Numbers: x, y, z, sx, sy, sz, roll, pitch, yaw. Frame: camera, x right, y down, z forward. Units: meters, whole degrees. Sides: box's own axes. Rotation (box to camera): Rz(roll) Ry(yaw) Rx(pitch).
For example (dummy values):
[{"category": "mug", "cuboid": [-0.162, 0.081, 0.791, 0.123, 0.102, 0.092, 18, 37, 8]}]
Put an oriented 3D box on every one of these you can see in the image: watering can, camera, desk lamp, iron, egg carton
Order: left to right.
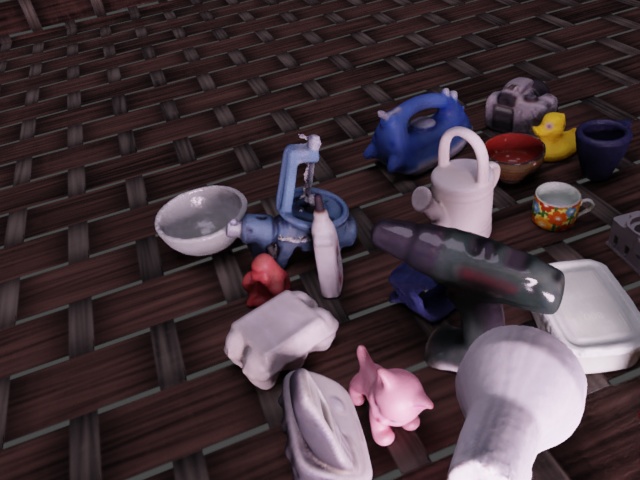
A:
[{"category": "egg carton", "cuboid": [-0.054, 0.135, 0.801, 0.150, 0.069, 0.107, -32, 43, -25]}, {"category": "iron", "cuboid": [0.211, -0.234, 1.146, 0.259, 0.142, 0.118, -28, 42, -22]}, {"category": "watering can", "cuboid": [0.224, -0.086, 0.917, 0.100, 0.194, 0.173, 17, 45, 30]}, {"category": "desk lamp", "cuboid": [0.168, 0.215, 0.537, 0.117, 0.214, 0.203, 13, 44, 26]}, {"category": "camera", "cuboid": [0.439, -0.290, 1.201, 0.142, 0.101, 0.137, 27, 51, 37]}]

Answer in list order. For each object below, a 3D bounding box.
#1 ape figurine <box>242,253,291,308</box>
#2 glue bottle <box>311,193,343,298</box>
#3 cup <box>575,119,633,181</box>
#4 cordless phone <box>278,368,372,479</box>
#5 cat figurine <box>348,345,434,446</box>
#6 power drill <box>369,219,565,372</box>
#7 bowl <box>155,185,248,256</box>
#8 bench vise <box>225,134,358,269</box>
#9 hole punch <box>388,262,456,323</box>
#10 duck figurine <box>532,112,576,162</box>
[{"category": "ape figurine", "cuboid": [-0.083, 0.059, 0.884, 0.076, 0.092, 0.077, -30, 42, -23]}, {"category": "glue bottle", "cuboid": [0.008, 0.003, 0.869, 0.037, 0.173, 0.078, -6, 39, 6]}, {"category": "cup", "cuboid": [0.511, -0.161, 1.030, 0.118, 0.095, 0.091, -28, 42, -21]}, {"category": "cordless phone", "cuboid": [-0.004, 0.184, 0.636, 0.094, 0.185, 0.147, -15, 39, -6]}, {"category": "cat figurine", "cuboid": [0.079, 0.178, 0.681, 0.067, 0.118, 0.127, -23, 40, -16]}, {"category": "power drill", "cuboid": [0.176, 0.075, 0.715, 0.229, 0.209, 0.076, 9, 42, 22]}, {"category": "bowl", "cuboid": [-0.204, -0.023, 1.026, 0.167, 0.075, 0.167, -6, 38, 5]}, {"category": "bench vise", "cuboid": [-0.047, -0.052, 0.911, 0.208, 0.220, 0.121, -25, 41, -18]}, {"category": "hole punch", "cuboid": [0.161, 0.051, 0.843, 0.109, 0.091, 0.100, -34, 44, -27]}, {"category": "duck figurine", "cuboid": [0.452, -0.206, 1.105, 0.104, 0.086, 0.077, -13, 38, -4]}]
